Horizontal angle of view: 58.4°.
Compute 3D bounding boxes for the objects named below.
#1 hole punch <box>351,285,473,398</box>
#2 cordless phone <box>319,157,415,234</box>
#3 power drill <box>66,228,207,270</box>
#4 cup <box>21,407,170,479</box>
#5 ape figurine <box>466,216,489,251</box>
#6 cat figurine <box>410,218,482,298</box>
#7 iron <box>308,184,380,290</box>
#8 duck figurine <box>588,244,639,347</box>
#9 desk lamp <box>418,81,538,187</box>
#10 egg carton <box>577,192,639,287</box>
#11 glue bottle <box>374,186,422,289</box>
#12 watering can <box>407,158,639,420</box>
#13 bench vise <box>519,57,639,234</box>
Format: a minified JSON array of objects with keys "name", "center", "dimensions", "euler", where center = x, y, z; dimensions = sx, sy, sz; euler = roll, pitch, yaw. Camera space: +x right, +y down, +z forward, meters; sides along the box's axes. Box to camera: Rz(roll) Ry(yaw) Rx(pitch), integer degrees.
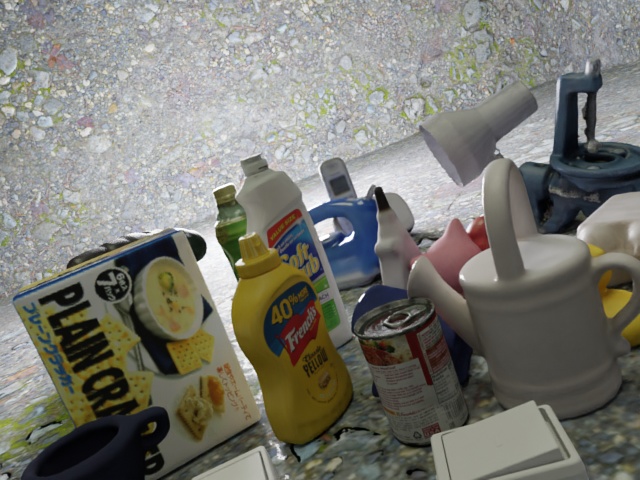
[{"name":"hole punch","center":[0.093,0.087,0.559],"dimensions":[0.101,0.091,0.109],"euler":[-15,13,22]},{"name":"cordless phone","center":[0.083,-0.077,1.070],"dimensions":[0.148,0.185,0.094],"euler":[-23,13,-12]},{"name":"power drill","center":[-0.230,0.082,0.822],"dimensions":[0.075,0.208,0.230],"euler":[-13,14,29]},{"name":"cup","center":[-0.167,0.201,0.471],"dimensions":[0.118,0.095,0.091],"euler":[-27,14,-30]},{"name":"ape figurine","center":[0.203,0.015,0.694],"dimensions":[0.076,0.092,0.077],"euler":[-22,12,-7]},{"name":"cat figurine","center":[0.168,0.033,0.612],"dimensions":[0.127,0.118,0.067],"euler":[-11,15,37]},{"name":"iron","center":[0.009,0.003,0.943],"dimensions":[0.257,0.141,0.119],"euler":[-14,14,26]},{"name":"duck figurine","center":[0.245,0.045,0.511],"dimensions":[0.078,0.086,0.104],"euler":[-29,15,-37]},{"name":"desk lamp","center":[0.280,-0.126,0.902],"dimensions":[0.203,0.214,0.118],"euler":[-20,12,3]},{"name":"egg carton","center":[0.345,-0.006,0.614],"dimensions":[0.151,0.069,0.107],"euler":[-30,16,-38]},{"name":"glue bottle","center":[0.092,0.020,0.659],"dimensions":[0.037,0.173,0.078],"euler":[-11,15,35]},{"name":"watering can","center":[0.154,0.033,0.451],"dimensions":[0.172,0.194,0.101],"euler":[-18,13,12]},{"name":"bench vise","center":[0.328,-0.116,0.764],"dimensions":[0.206,0.220,0.122],"euler":[-11,15,37]}]
